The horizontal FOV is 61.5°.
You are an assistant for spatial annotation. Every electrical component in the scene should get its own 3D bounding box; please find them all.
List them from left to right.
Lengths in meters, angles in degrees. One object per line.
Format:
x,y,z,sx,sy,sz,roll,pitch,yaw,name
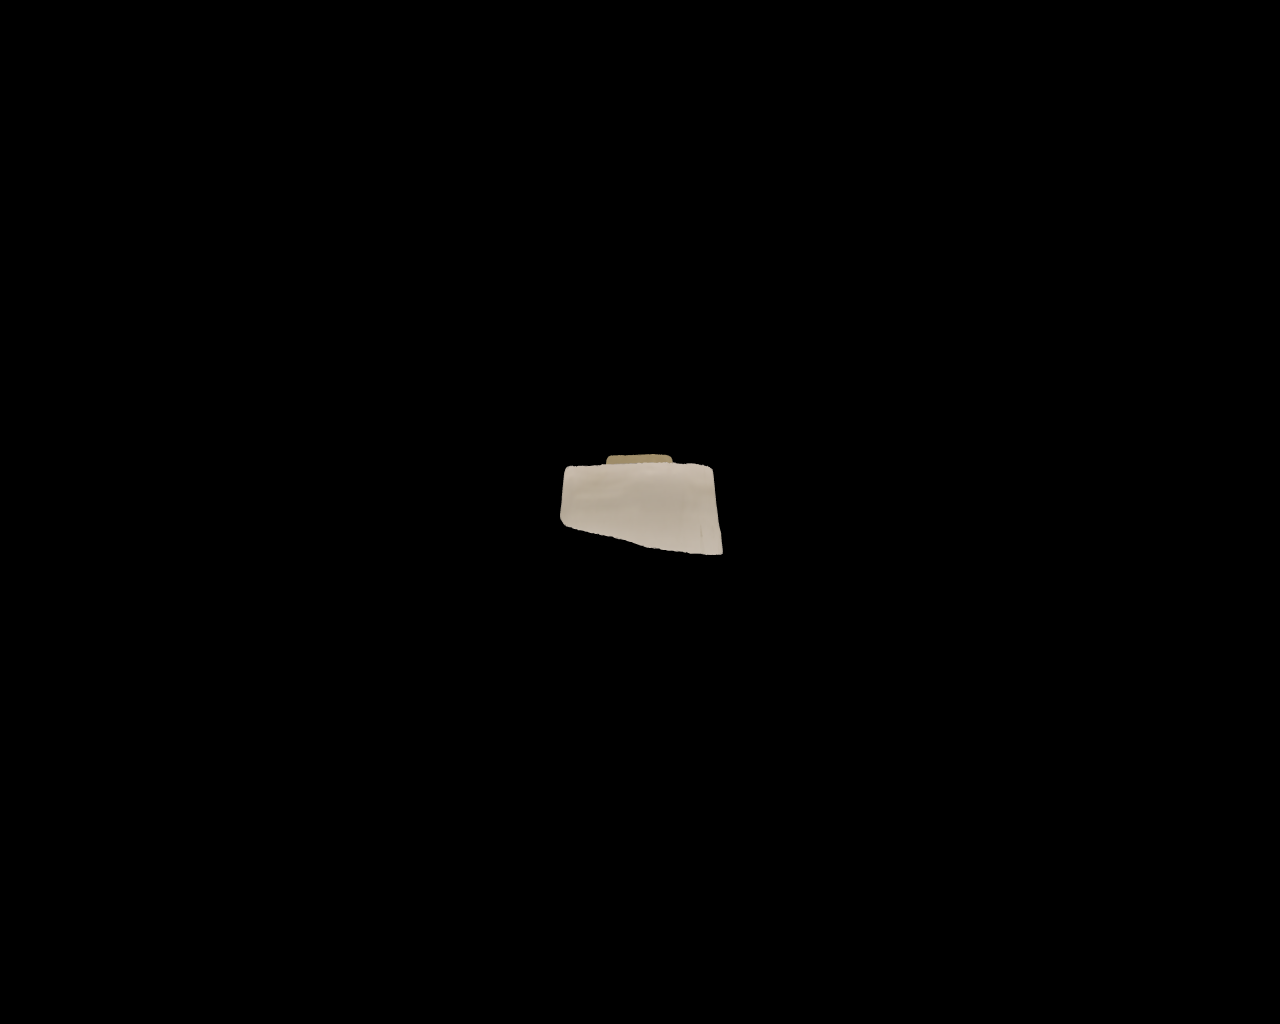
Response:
0.001,-0.003,0.650,0.099,0.064,0.099,0,-2,0,electrical component
